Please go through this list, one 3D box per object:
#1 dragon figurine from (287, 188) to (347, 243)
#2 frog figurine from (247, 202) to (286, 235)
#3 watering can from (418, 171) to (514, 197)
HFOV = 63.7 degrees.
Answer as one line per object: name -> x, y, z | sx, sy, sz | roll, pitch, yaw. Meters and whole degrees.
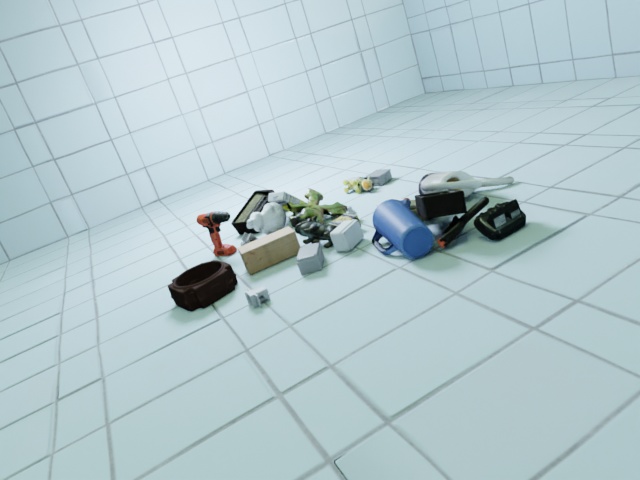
dragon figurine -> 0.006, -0.105, 2.079 | 0.244, 0.119, 0.418 | -17, 35, -16
frog figurine -> -0.222, -0.087, 2.149 | 0.124, 0.135, 0.160 | 34, 28, 31
watering can -> 0.510, -0.201, 1.878 | 0.348, 0.103, 0.225 | -6, 6, -23
